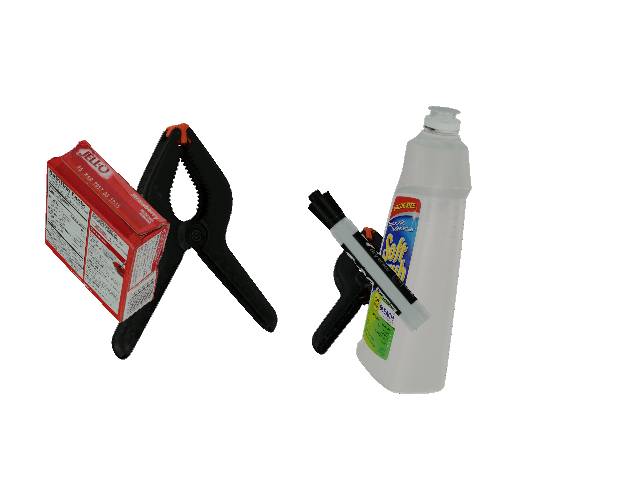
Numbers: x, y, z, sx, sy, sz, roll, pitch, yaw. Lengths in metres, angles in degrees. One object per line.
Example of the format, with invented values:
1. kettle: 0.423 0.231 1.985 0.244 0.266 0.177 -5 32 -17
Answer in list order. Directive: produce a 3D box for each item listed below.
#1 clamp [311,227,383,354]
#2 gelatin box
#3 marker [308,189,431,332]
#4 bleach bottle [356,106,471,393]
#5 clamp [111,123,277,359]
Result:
1. clamp: 0.063 0.056 1.146 0.120 0.171 0.039 7 -40 7
2. gelatin box: -0.126 -0.004 0.622 0.030 0.073 0.089 -37 -17 -33
3. marker: 0.033 0.013 0.755 0.020 0.121 0.020 -39 -5 -4
4. bleach bottle: 0.088 0.005 0.954 0.068 0.251 0.103 1 18 -18
5. clamp: -0.112 0.000 0.976 0.164 0.210 0.036 1 0 -34
